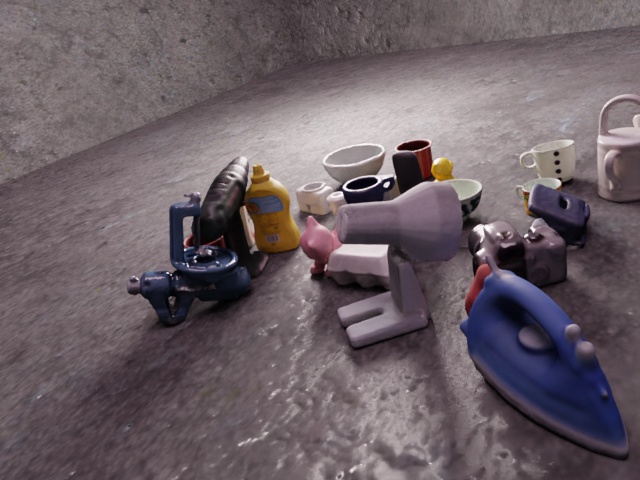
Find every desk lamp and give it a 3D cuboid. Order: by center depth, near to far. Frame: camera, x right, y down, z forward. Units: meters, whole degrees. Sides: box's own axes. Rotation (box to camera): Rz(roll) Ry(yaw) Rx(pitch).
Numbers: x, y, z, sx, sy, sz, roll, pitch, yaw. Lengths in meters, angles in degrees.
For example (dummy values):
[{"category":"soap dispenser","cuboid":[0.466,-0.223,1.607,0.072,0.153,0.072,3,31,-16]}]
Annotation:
[{"category":"desk lamp","cuboid":[0.114,0.029,0.862,0.203,0.214,0.117,-17,26,-7]}]

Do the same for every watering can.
[{"category":"watering can","cuboid":[0.578,-0.182,1.082,0.100,0.194,0.173,-1,28,26]}]

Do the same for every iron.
[{"category":"iron","cuboid":[0.266,0.121,0.679,0.119,0.142,0.257,-19,26,-11]}]

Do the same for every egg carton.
[{"category":"egg carton","cuboid":[0.092,0.037,1.024,0.149,0.069,0.107,3,30,32]}]

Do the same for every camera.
[{"category":"camera","cuboid":[0.306,0.012,0.932,0.143,0.101,0.136,-14,25,0]}]

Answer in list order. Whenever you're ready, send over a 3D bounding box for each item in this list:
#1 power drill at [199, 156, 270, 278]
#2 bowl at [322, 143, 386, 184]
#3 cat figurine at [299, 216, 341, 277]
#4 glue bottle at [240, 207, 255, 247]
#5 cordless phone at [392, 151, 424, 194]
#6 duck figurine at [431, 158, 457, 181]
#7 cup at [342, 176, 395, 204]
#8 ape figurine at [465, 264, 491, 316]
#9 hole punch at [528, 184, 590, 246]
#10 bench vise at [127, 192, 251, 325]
[{"category":"power drill","cuboid":[-0.168,-0.035,1.144,0.075,0.209,0.230,-6,26,16]},{"category":"bowl","cuboid":[0.092,-0.187,1.482,0.167,0.075,0.167,-11,25,6]},{"category":"cat figurine","cuboid":[0.010,0.004,1.079,0.067,0.118,0.128,9,33,39]},{"category":"glue bottle","cuboid":[-0.179,-0.073,1.268,0.037,0.173,0.078,-11,25,6]},{"category":"cordless phone","cuboid":[0.145,-0.089,1.122,0.147,0.185,0.094,1,29,28]},{"category":"duck figurine","cuboid":[0.270,-0.139,1.277,0.077,0.086,0.105,7,33,38]},{"category":"cup","cuboid":[0.111,-0.084,1.235,0.118,0.095,0.091,-19,26,-10]},{"category":"ape figurine","cuboid":[0.247,0.079,0.834,0.078,0.092,0.075,-31,30,-31]},{"category":"hole punch","cuboid":[0.420,-0.048,1.008,0.100,0.091,0.109,0,28,26]},{"category":"bench vise","cuboid":[-0.244,0.036,1.023,0.208,0.220,0.121,-27,28,-26]}]
